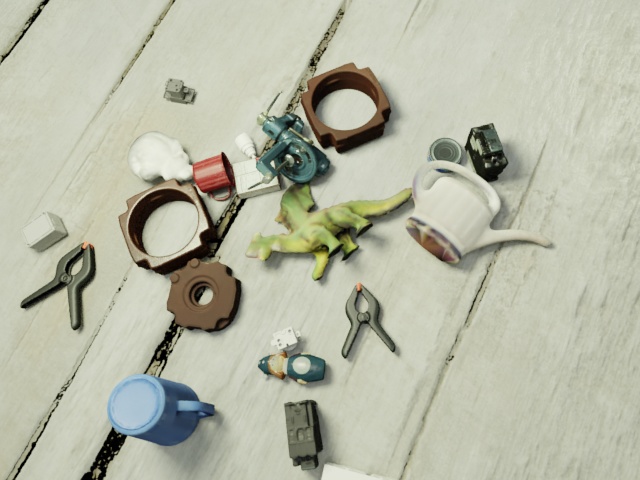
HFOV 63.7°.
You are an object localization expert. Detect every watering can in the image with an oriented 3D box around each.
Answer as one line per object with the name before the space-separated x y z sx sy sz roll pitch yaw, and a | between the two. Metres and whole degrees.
watering can | 0.346 -0.035 1.195 0.349 0.103 0.226 39 79 7

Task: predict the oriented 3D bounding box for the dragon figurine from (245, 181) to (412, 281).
dragon figurine | 0.004 -0.062 1.238 0.414 0.119 0.246 -38 65 -17

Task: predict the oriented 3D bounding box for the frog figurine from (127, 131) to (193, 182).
frog figurine | -0.399 -0.198 1.300 0.161 0.120 0.139 32 58 25
